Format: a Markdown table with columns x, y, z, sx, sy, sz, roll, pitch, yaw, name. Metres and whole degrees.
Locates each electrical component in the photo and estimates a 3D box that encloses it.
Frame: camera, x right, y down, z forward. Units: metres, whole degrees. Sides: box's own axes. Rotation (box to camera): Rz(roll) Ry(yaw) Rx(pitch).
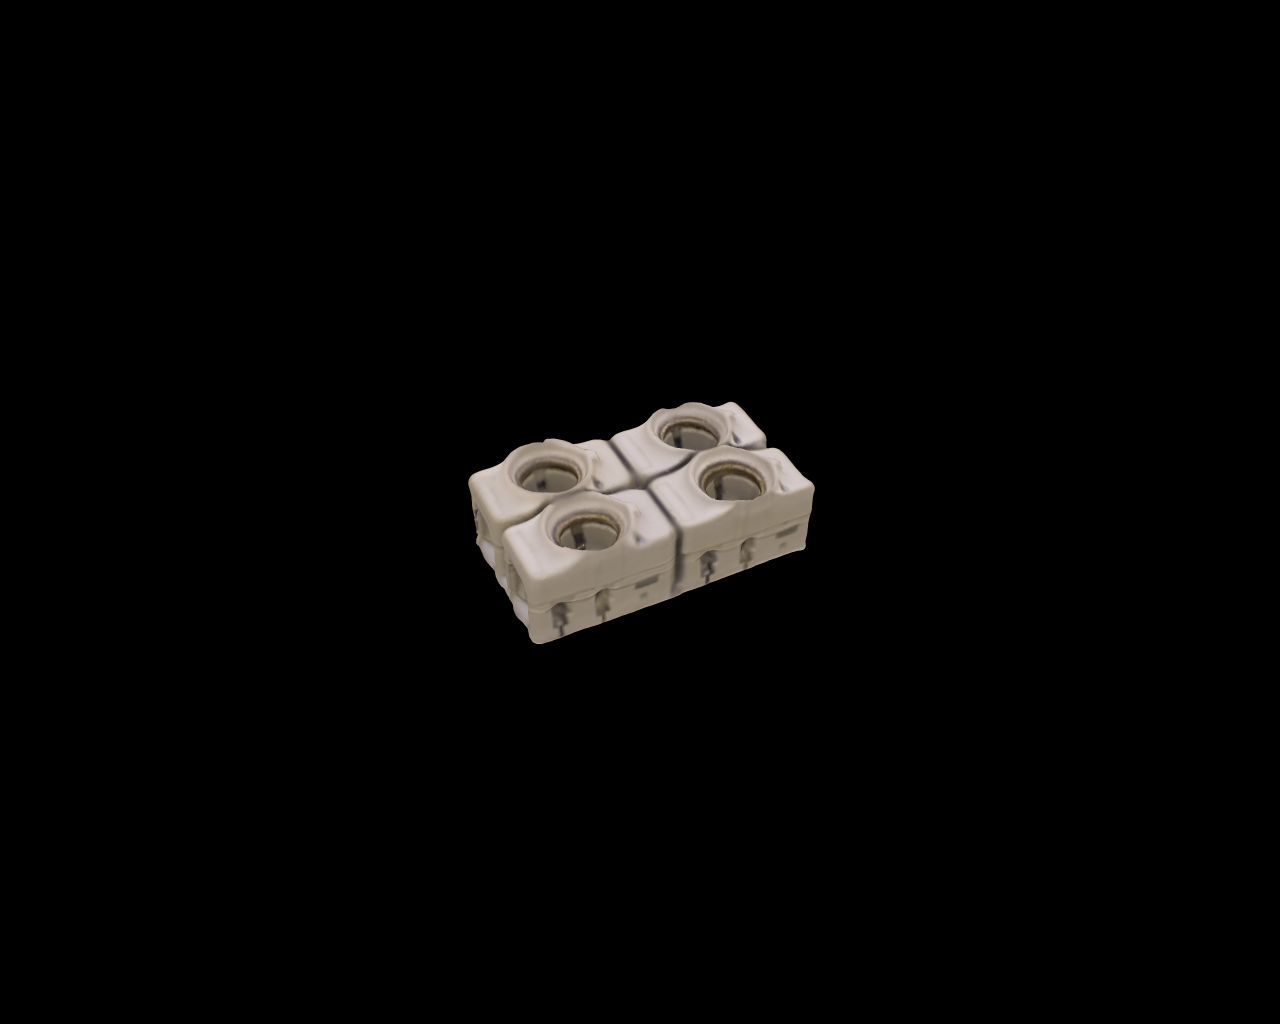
| x | y | z | sx | sy | sz | roll | pitch | yaw | name |
| --- | --- | --- | --- | --- | --- | --- | --- | --- | --- |
| 0.001 | -0.003 | 0.650 | 0.186 | 0.060 | 0.105 | -18 | 44 | -19 | electrical component |
